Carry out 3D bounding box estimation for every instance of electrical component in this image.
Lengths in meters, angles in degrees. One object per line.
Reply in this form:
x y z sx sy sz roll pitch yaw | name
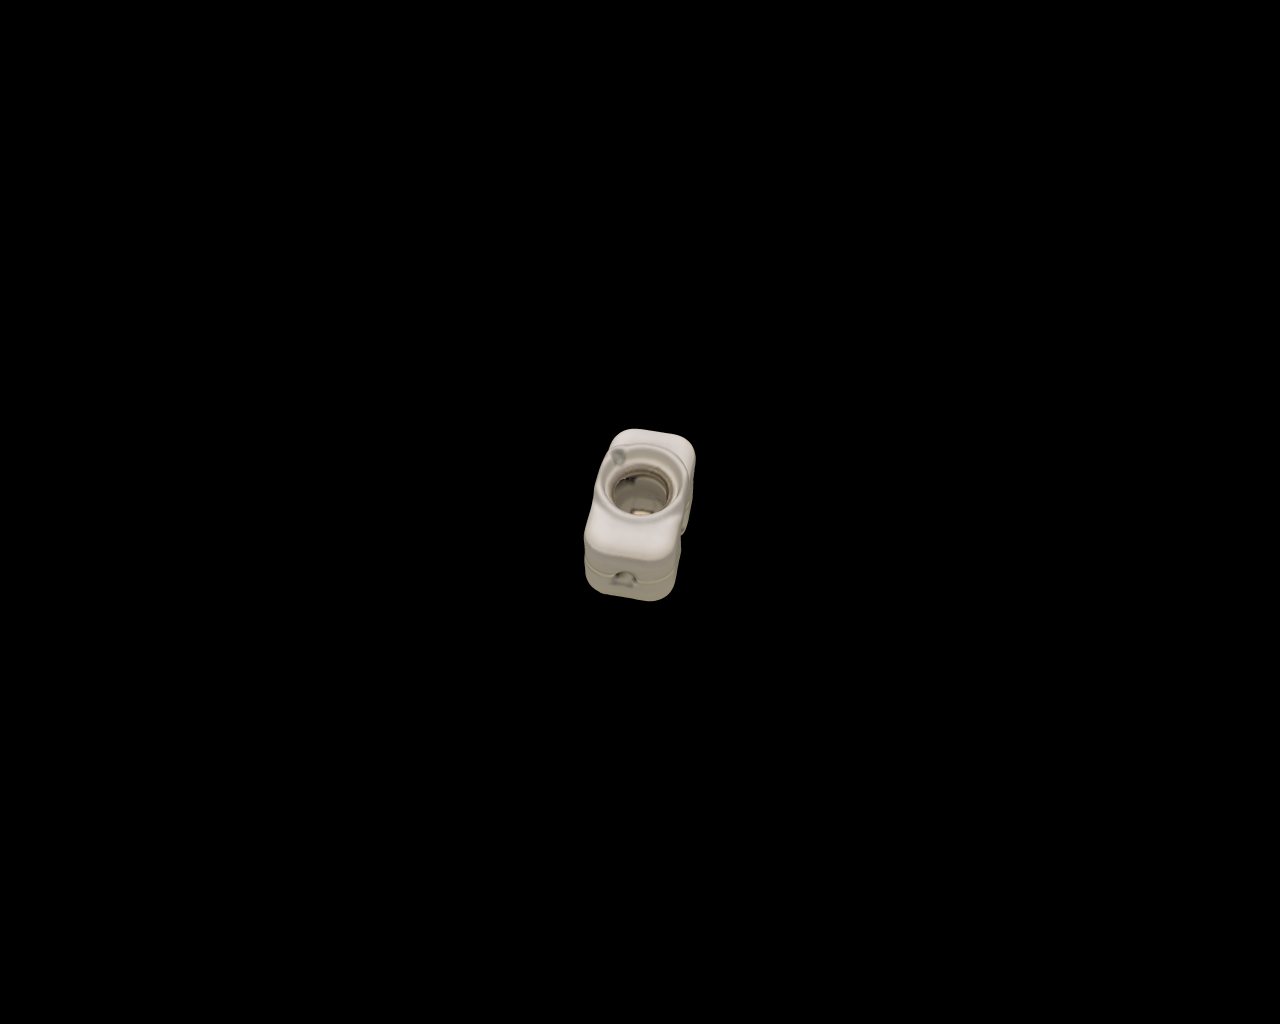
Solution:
0.001 -0.003 0.650 0.054 0.095 0.059 9 -36 7 | electrical component
